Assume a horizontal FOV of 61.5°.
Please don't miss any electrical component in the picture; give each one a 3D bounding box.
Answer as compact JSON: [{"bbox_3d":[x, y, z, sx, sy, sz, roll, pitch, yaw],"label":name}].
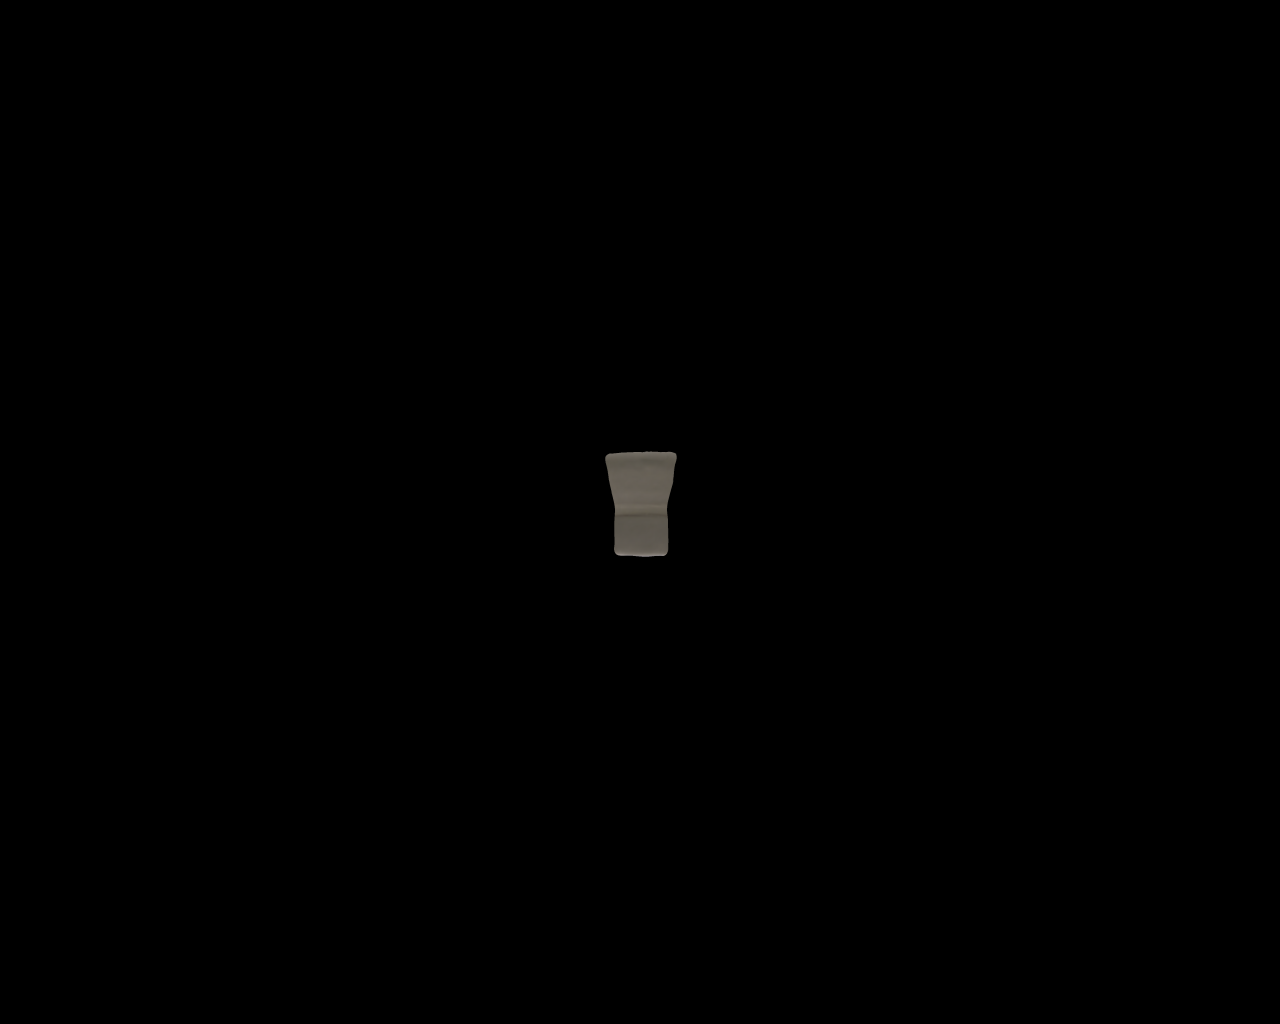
[{"bbox_3d":[0.001,-0.003,0.650,0.044,0.065,0.044,0,-2,0],"label":"electrical component"}]
